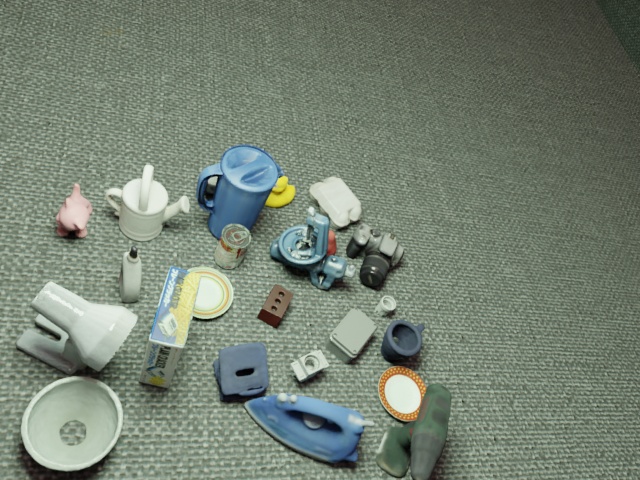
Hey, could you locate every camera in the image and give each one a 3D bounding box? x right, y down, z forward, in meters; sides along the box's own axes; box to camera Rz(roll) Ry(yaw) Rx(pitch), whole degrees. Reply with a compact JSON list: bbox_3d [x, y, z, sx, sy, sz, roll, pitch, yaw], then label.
[{"bbox_3d":[0.140,0.041,1.489,0.143,0.100,0.137,29,50,-3],"label":"camera"}]

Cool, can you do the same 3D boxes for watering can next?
[{"bbox_3d":[-0.386,-0.090,1.288,0.173,0.194,0.101,-8,60,-28],"label":"watering can"}]

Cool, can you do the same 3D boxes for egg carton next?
[{"bbox_3d":[0.043,-0.103,1.567,0.107,0.069,0.150,-27,71,-36],"label":"egg carton"}]

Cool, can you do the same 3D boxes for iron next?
[{"bbox_3d":[-0.020,0.359,1.169,0.258,0.141,0.118,22,51,-9],"label":"iron"}]

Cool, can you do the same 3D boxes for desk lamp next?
[{"bbox_3d":[-0.453,0.169,1.064,0.203,0.213,0.118,27,51,-4],"label":"desk lamp"}]

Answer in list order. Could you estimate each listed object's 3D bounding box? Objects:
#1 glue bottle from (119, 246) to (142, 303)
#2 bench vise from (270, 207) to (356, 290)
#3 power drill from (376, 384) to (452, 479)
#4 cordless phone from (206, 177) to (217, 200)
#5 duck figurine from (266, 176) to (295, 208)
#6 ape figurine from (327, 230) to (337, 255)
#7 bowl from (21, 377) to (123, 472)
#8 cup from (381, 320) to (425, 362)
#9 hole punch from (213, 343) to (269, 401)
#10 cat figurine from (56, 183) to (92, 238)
[{"bbox_3d":[-0.393,0.061,1.193,0.037,0.173,0.078,-6,59,-27],"label":"glue bottle"},{"bbox_3d":[0.000,0.010,1.372,0.208,0.219,0.121,14,52,-14],"label":"bench vise"},{"bbox_3d":[0.197,0.416,1.182,0.075,0.208,0.230,31,50,0],"label":"power drill"},{"bbox_3d":[-0.210,-0.167,1.425,0.148,0.185,0.094,-3,58,-25],"label":"cordless phone"},{"bbox_3d":[-0.110,-0.138,1.514,0.105,0.086,0.077,-5,59,-27],"label":"duck figurine"},{"bbox_3d":[0.013,0.005,1.464,0.076,0.092,0.078,44,51,10],"label":"ape figurine"},{"bbox_3d":[-0.446,0.339,1.038,0.168,0.074,0.167,12,53,-16],"label":"bowl"},{"bbox_3d":[0.194,0.245,1.374,0.118,0.095,0.091,-25,69,-35],"label":"cup"},{"bbox_3d":[-0.160,0.276,1.198,0.109,0.091,0.101,-4,59,-26],"label":"hole punch"},{"bbox_3d":[-0.537,-0.063,1.252,0.067,0.117,0.127,6,55,-20],"label":"cat figurine"}]
